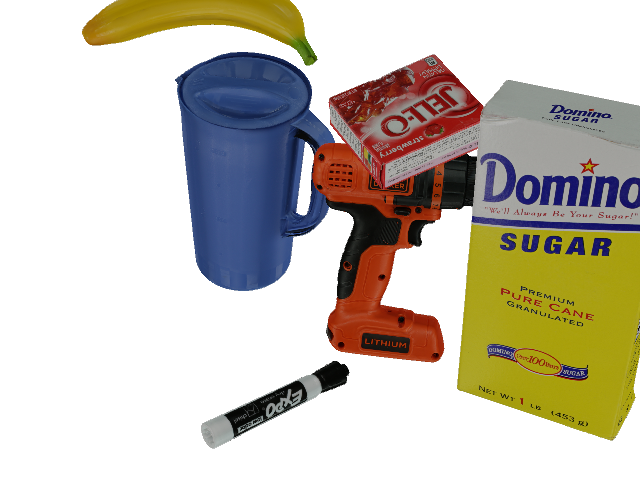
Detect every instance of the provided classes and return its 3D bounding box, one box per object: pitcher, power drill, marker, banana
[{"bbox_3d":[-0.071,-0.061,1.120,0.145,0.243,0.149,-7,44,-12],"label":"pitcher"},{"bbox_3d":[0.080,0.009,0.929,0.184,0.188,0.057,6,17,5],"label":"power drill"},{"bbox_3d":[-0.029,0.114,0.757,0.120,0.020,0.020,-22,12,-31],"label":"marker"},{"bbox_3d":[-0.099,-0.190,0.902,0.198,0.069,0.037,4,-33,0],"label":"banana"}]

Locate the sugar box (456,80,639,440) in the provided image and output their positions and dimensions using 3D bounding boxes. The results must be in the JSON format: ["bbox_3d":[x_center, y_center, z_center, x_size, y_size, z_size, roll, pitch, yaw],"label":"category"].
[{"bbox_3d":[0.124,0.013,0.547,0.093,0.176,0.048,15,38,24],"label":"sugar box"}]

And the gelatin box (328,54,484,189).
[{"bbox_3d":[0.061,-0.082,0.728,0.089,0.073,0.030,-24,-36,-15],"label":"gelatin box"}]
